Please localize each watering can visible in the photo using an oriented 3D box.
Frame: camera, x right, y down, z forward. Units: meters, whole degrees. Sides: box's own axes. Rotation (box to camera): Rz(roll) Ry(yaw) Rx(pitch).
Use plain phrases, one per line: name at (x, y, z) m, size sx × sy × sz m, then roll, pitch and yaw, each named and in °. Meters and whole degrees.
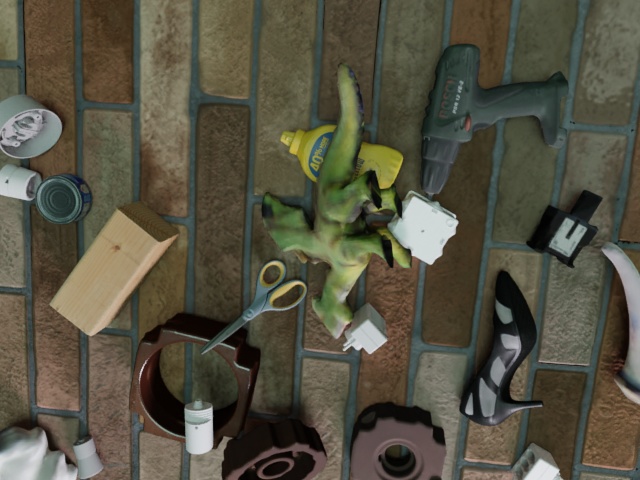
watering can at (0.541, 0.159, 0.798) m, size 0.347 × 0.222 × 0.105 m, roll 28°, pitch 12°, yaw 0°

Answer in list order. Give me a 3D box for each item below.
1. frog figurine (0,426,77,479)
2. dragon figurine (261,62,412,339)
frog figurine at (-0.536, 0.415, 0.957) m, size 0.159 × 0.137 × 0.123 m, roll 11°, pitch 4°, yaw -33°
dragon figurine at (0.002, -0.040, 0.791) m, size 0.242 × 0.406 × 0.124 m, roll -8°, pitch 14°, yaw 31°
